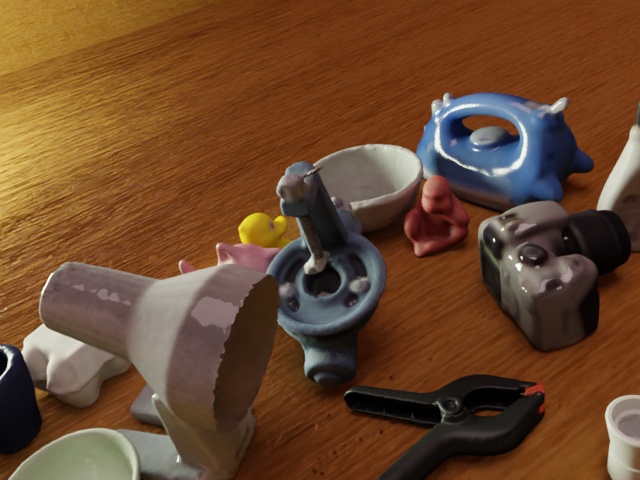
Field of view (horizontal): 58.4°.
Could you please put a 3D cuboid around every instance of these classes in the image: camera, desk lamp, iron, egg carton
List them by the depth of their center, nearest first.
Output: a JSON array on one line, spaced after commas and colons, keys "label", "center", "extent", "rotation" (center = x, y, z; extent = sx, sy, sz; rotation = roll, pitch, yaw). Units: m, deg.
[{"label": "desk lamp", "center": [-0.121, 0.110, 0.466], "extent": [0.202, 0.214, 0.118], "rotation": [1, 37, 22]}, {"label": "camera", "center": [0.241, 0.015, 0.571], "extent": [0.137, 0.101, 0.143], "rotation": [-16, 34, -2]}, {"label": "egg carton", "center": [-0.252, 0.112, 0.642], "extent": [0.107, 0.069, 0.150], "rotation": [10, 40, 31]}, {"label": "iron", "center": [0.219, -0.137, 0.764], "extent": [0.119, 0.142, 0.257], "rotation": [-37, 40, -30]}]

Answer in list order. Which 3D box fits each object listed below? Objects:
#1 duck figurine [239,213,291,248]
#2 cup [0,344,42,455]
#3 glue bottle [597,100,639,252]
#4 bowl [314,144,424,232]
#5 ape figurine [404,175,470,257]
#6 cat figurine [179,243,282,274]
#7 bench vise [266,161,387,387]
[{"label": "duck figurine", "center": [-0.076, 0.010, 0.711], "extent": [0.105, 0.086, 0.077], "rotation": [-30, 37, -22]}, {"label": "cup", "center": [-0.332, 0.171, 0.564], "extent": [0.118, 0.095, 0.091], "rotation": [-21, 34, -10]}, {"label": "glue bottle", "center": [0.330, -0.066, 0.591], "extent": [0.078, 0.173, 0.037], "rotation": [-4, 35, 16]}, {"label": "bowl", "center": [0.060, -0.060, 0.772], "extent": [0.167, 0.075, 0.167], "rotation": [-10, 34, 7]}, {"label": "ape figurine", "center": [0.141, -0.035, 0.689], "extent": [0.077, 0.092, 0.076], "rotation": [10, 41, 32]}, {"label": "cat figurine", "center": [-0.099, 0.044, 0.641], "extent": [0.127, 0.118, 0.067], "rotation": [1, 37, 22]}, {"label": "bench vise", "center": [-0.006, 0.005, 0.570], "extent": [0.121, 0.220, 0.207], "rotation": [-16, 34, -2]}]
